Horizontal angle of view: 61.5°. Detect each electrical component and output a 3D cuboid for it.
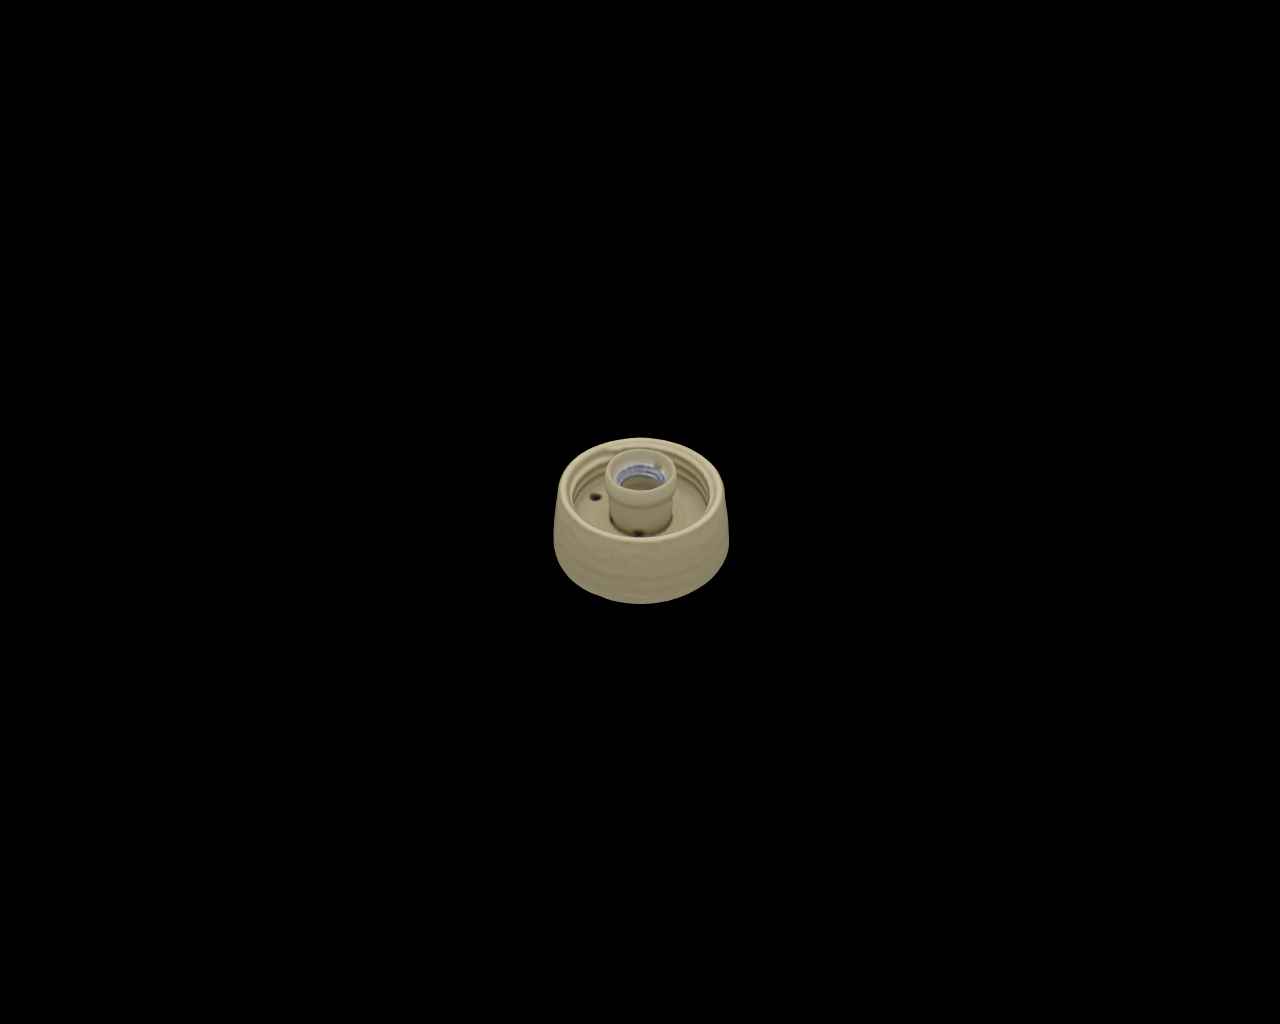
[{"bbox_3d":[0.001,-0.003,0.650,0.108,0.060,0.108,0,41,0],"label":"electrical component"}]
